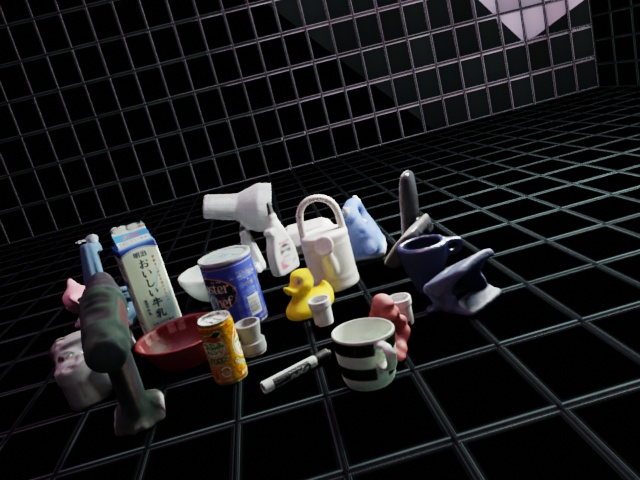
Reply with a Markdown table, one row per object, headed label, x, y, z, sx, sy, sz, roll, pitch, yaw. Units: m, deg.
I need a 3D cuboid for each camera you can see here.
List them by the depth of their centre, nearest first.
| label | x | y | z | sx | sy | sz | roll | pitch | yaw |
| --- | --- | --- | --- | --- | --- | --- | --- | --- | --- |
| camera | -0.383 | 0.204 | 0.987 | 0.137 | 0.101 | 0.142 | -21 | 17 | -23 |

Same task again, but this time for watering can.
| label | x | y | z | sx | sy | sz | roll | pitch | yaw |
| --- | --- | --- | --- | --- | --- | --- | --- | --- | --- |
| watering can | 0.013 | 0.004 | 1.158 | 0.101 | 0.194 | 0.172 | -19 | 16 | -17 |

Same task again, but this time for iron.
| label | x | y | z | sx | sy | sz | roll | pitch | yaw |
| --- | --- | --- | --- | --- | --- | --- | --- | --- | --- |
| iron | 0.086 | -0.038 | 1.339 | 0.118 | 0.141 | 0.258 | -11 | 16 | 13 |

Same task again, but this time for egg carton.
| label | x | y | z | sx | sy | sz | roll | pitch | yaw |
| --- | --- | --- | --- | --- | --- | --- | --- | --- | --- |
| egg carton | -0.032 | -0.007 | 1.477 | 0.150 | 0.069 | 0.107 | -14 | 15 | 1 |

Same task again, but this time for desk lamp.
| label | x | y | z | sx | sy | sz | roll | pitch | yaw |
| --- | --- | --- | --- | --- | --- | --- | --- | --- | --- |
| desk lamp | -0.194 | -0.023 | 1.407 | 0.203 | 0.214 | 0.118 | -16 | 15 | -4 |

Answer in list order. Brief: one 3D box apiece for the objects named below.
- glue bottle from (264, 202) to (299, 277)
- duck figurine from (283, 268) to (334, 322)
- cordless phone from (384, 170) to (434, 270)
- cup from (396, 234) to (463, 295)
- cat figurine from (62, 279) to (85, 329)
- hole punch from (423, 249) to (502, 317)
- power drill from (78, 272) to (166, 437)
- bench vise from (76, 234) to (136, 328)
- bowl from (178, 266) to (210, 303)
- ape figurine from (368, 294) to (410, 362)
| label | x | y | z | sx | sy | sz | roll | pitch | yaw |
| --- | --- | --- | --- | --- | --- | --- | --- | --- | --- |
| glue bottle | -0.100 | -0.005 | 1.333 | 0.037 | 0.173 | 0.078 | -2 | 20 | 38 |
| duck figurine | -0.025 | 0.094 | 1.077 | 0.105 | 0.086 | 0.077 | -25 | 19 | -35 |
| cordless phone | 0.176 | -0.043 | 1.192 | 0.094 | 0.185 | 0.148 | -7 | 17 | 26 |
| cup | 0.203 | 0.044 | 1.027 | 0.117 | 0.095 | 0.091 | -14 | 15 | 2 |
| cat figurine | -0.547 | 0.139 | 1.338 | 0.067 | 0.118 | 0.128 | -9 | 16 | 18 |
| hole punch | 0.227 | 0.066 | 0.937 | 0.109 | 0.091 | 0.100 | -27 | 19 | -38 |
| power drill | -0.295 | 0.166 | 0.836 | 0.076 | 0.208 | 0.229 | -19 | 16 | -16 |
| bench vise | -0.441 | 0.103 | 1.172 | 0.122 | 0.220 | 0.207 | -19 | 16 | -15 |
| bowl | -0.227 | 0.095 | 1.282 | 0.167 | 0.075 | 0.167 | -13 | 15 | 4 |
| ape figurine | 0.097 | 0.124 | 0.845 | 0.078 | 0.092 | 0.075 | -24 | 18 | -32 |
